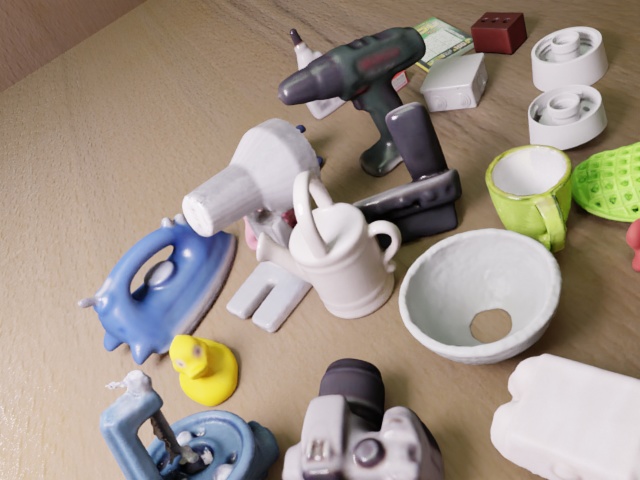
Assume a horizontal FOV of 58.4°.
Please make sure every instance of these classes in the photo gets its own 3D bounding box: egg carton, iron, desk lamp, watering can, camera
[{"bbox_3d":[0.227,0.162,0.489,0.149,0.070,0.107,11,55,39],"label":"egg carton"},{"bbox_3d":[-0.231,0.046,0.844,0.118,0.142,0.259,8,53,38],"label":"iron"},{"bbox_3d":[-0.076,-0.023,0.761,0.117,0.214,0.203,14,57,41],"label":"desk lamp"},{"bbox_3d":[0.006,0.004,0.696,0.173,0.195,0.100,-27,39,5],"label":"watering can"},{"bbox_3d":[0.039,0.182,0.562,0.143,0.101,0.137,-12,43,22],"label":"camera"}]

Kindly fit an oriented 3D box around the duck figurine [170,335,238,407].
[{"bbox_3d":[-0.158,0.152,0.730,0.077,0.086,0.104,-37,39,-7],"label":"duck figurine"}]

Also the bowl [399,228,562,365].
[{"bbox_3d":[0.174,0.071,0.614,0.167,0.075,0.167,-17,41,16],"label":"bowl"}]

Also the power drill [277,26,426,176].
[{"bbox_3d":[0.071,-0.205,0.864,0.230,0.209,0.075,-36,39,-7],"label":"power drill"}]

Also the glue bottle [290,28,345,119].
[{"bbox_3d":[-0.013,-0.313,1.060,0.078,0.174,0.037,-36,39,-6],"label":"glue bottle"}]

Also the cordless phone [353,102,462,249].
[{"bbox_3d":[0.099,-0.089,0.743,0.147,0.186,0.094,-21,40,12],"label":"cordless phone"}]

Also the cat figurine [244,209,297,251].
[{"bbox_3d":[-0.074,-0.052,0.866,0.127,0.118,0.067,-13,42,21],"label":"cat figurine"}]

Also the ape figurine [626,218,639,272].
[{"bbox_3d":[0.353,-0.011,0.573,0.076,0.092,0.077,-33,39,-2],"label":"ape figurine"}]

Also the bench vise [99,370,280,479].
[{"bbox_3d":[-0.141,0.232,0.529,0.121,0.220,0.207,-1,48,32],"label":"bench vise"}]

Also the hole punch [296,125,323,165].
[{"bbox_3d":[-0.069,-0.137,0.974,0.100,0.091,0.109,12,56,40],"label":"hole punch"}]
